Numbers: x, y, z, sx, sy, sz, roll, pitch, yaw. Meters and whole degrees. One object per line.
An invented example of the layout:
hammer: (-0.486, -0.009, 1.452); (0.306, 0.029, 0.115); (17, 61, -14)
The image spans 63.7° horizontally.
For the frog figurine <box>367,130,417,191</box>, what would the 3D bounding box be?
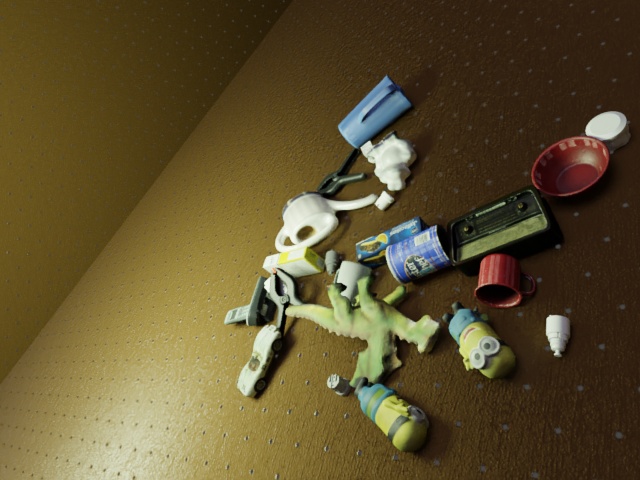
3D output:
frog figurine: (0.228, -0.224, 1.532); (0.136, 0.122, 0.161); (-29, 75, 14)

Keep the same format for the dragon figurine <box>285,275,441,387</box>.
dragon figurine: (0.093, 0.225, 1.214); (0.407, 0.120, 0.248); (-20, 56, 27)

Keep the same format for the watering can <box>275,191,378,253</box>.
watering can: (0.005, -0.082, 1.620); (0.347, 0.102, 0.229); (-31, 36, 2)
